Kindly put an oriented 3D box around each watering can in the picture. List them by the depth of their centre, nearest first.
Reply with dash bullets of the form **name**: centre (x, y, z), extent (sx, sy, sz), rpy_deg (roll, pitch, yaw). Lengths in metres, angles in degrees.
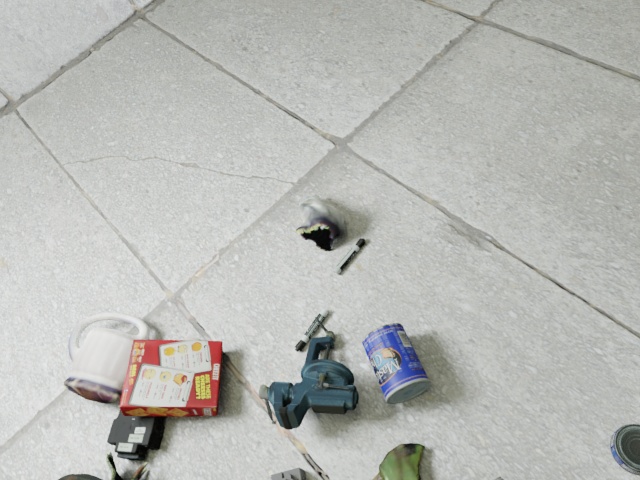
- **watering can**: centre (-0.494, 0.303, 1.305), extent (0.348, 0.102, 0.229), rpy_deg (10, 61, 11)

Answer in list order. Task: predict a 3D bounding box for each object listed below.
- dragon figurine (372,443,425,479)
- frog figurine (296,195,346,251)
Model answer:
- **dragon figurine**: centre (0.192, 0.501, 0.972), extent (0.410, 0.119, 0.248), rpy_deg (-22, 46, 2)
- **frog figurine**: centre (0.004, -0.070, 1.393), extent (0.137, 0.120, 0.163), rpy_deg (15, 48, -12)
